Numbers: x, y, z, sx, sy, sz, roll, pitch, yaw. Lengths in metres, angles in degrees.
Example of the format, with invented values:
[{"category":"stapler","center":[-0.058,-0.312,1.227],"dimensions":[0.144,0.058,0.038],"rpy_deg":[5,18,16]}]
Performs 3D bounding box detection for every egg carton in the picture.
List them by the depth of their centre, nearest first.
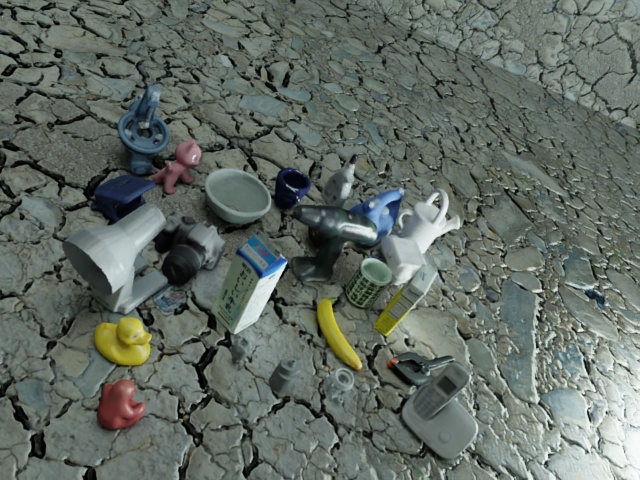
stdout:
[{"category":"egg carton","center":[0.218,0.052,1.511],"dimensions":[0.107,0.069,0.150],"rpy_deg":[8,45,-25]}]

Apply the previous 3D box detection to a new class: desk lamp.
[{"category":"desk lamp","center":[-0.367,0.036,1.057],"dimensions":[0.118,0.213,0.204],"rpy_deg":[37,40,9]}]

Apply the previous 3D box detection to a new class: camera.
[{"category":"camera","center":[-0.287,0.016,1.215],"dimensions":[0.143,0.100,0.137],"rpy_deg":[30,40,0]}]

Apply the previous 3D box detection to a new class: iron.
[{"category":"iron","center":[0.168,-0.087,1.570],"dimensions":[0.118,0.141,0.259],"rpy_deg":[43,41,15]}]

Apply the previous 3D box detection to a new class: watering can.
[{"category":"watering can","center":[0.302,-0.060,1.582],"dimensions":[0.173,0.194,0.100],"rpy_deg":[-5,51,-35]}]

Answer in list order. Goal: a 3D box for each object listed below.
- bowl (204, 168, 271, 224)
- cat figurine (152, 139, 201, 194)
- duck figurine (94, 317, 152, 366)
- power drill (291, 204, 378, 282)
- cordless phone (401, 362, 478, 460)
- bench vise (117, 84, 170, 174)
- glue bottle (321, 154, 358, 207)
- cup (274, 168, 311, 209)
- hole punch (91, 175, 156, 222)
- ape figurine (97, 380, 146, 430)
[{"category":"bowl","center":[-0.208,-0.095,1.400],"dimensions":[0.168,0.074,0.167],"rpy_deg":[17,41,-15]},{"category":"cat figurine","center":[-0.336,-0.191,1.388],"dimensions":[0.067,0.117,0.128],"rpy_deg":[35,40,7]},{"category":"duck figurine","center":[-0.350,0.170,1.028],"dimensions":[0.104,0.086,0.077],"rpy_deg":[26,40,-5]},{"category":"power drill","center":[0.012,0.005,1.326],"dimensions":[0.230,0.208,0.075],"rpy_deg":[2,47,-30]},{"category":"cordless phone","center":[0.263,0.338,1.150],"dimensions":[0.147,0.185,0.094],"rpy_deg":[41,41,13]},{"category":"bench vise","center":[-0.428,-0.295,1.361],"dimensions":[0.122,0.219,0.207],"rpy_deg":[-12,55,-39]},{"category":"glue bottle","center":[0.063,-0.165,1.562],"dimensions":[0.037,0.173,0.078],"rpy_deg":[-8,52,-37]},{"category":"cup","center":[-0.078,-0.116,1.486],"dimensions":[0.092,0.095,0.117],"rpy_deg":[8,45,-25]},{"category":"hole punch","center":[-0.432,-0.101,1.257],"dimensions":[0.101,0.091,0.109],"rpy_deg":[35,40,6]},{"category":"ape figurine","center":[-0.327,0.263,0.940],"dimensions":[0.077,0.092,0.076],"rpy_deg":[44,42,16]}]
